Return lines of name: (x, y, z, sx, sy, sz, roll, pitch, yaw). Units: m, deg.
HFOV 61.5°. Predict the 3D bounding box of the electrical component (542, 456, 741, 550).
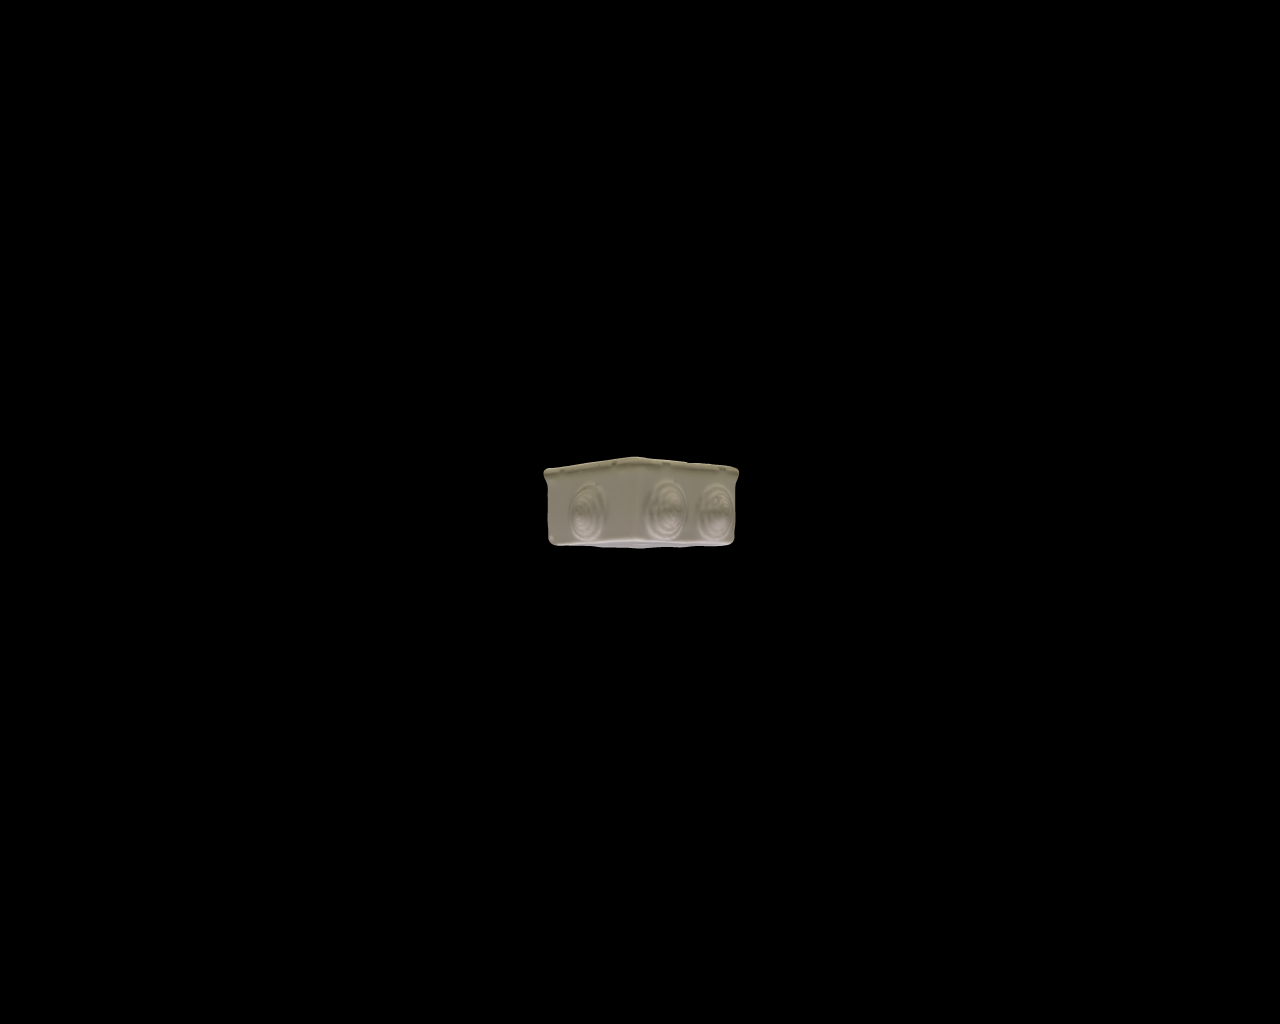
electrical component: (0.001, -0.003, 0.650, 0.100, 0.048, 0.099, 4, -6, -43)
